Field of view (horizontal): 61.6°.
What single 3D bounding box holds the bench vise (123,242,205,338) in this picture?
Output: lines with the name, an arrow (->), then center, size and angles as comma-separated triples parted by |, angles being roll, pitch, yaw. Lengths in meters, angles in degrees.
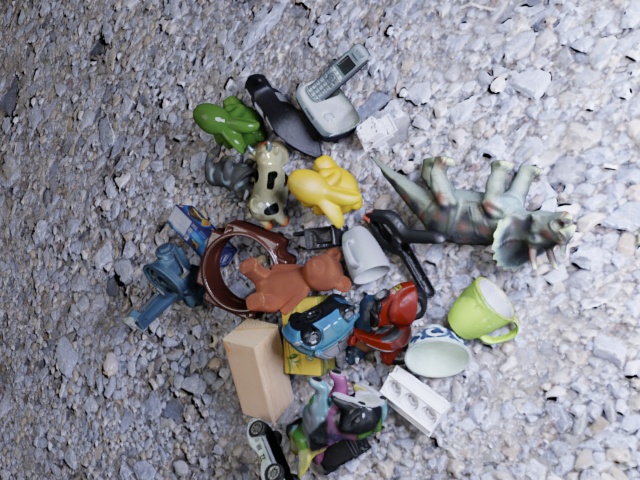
bench vise -> -0.373, 0.132, 1.303 | 0.129, 0.240, 0.223 | 22, 143, 24

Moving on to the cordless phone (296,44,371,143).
cordless phone -> 0.052, -0.306, 1.129 | 0.184, 0.088, 0.147 | -39, 70, 22

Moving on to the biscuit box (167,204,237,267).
biscuit box -> -0.301, -0.011, 1.365 | 0.203, 0.063, 0.059 | 41, 110, 25

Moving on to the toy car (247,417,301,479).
toy car -> -0.100, 0.451, 1.110 | 0.056, 0.073, 0.202 | -41, 38, 1

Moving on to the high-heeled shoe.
high-heeled shoe -> -0.086, -0.279, 1.239 | 0.086, 0.145, 0.248 | -36, 97, -4

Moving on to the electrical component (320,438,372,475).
electrical component -> 0.027, 0.417, 1.157 | 0.115, 0.058, 0.134 | -42, 69, 24

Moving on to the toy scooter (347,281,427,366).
toy scooter -> 0.126, 0.162, 1.040 | 0.075, 0.135, 0.183 | -123, 42, -64

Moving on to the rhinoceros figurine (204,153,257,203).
rhinoceros figurine -> -0.207, -0.148, 1.298 | 0.191, 0.073, 0.112 | 22, 100, 31

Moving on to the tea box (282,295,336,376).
tea box -> -0.026, 0.207, 1.184 | 0.098, 0.068, 0.169 | -6, 86, 33

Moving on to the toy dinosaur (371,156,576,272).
toy dinosaur -> 0.265, -0.052, 0.976 | 0.405, 0.131, 0.192 | 11, 95, 38

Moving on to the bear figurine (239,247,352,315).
bear figurine -> -0.046, 0.078, 1.100 | 0.196, 0.131, 0.120 | -22, 61, 17

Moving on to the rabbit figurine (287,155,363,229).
rabbit figurine -> 0.004, -0.094, 1.105 | 0.162, 0.173, 0.122 | 46, 109, 29

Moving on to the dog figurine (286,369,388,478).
dog figurine -> 0.023, 0.380, 1.067 | 0.192, 0.108, 0.219 | 23, 107, 28

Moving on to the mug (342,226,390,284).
mug -> 0.079, 0.026, 1.100 | 0.081, 0.109, 0.107 | -39, 57, 31

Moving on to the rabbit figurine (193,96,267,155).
rabbit figurine -> -0.214, -0.259, 1.245 | 0.159, 0.170, 0.121 | 39, 110, 27

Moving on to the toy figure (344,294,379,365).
toy figure -> 0.092, 0.190, 1.115 | 0.058, 0.064, 0.154 | 14, 106, -6

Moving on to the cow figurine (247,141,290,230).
cow figurine -> -0.114, -0.135, 1.202 | 0.086, 0.127, 0.195 | -3, 65, 30

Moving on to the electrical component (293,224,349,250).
electrical component -> -0.002, -0.004, 1.166 | 0.119, 0.075, 0.047 | -11, 84, 28

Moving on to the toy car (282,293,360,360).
toy car -> 0.011, 0.185, 1.092 | 0.109, 0.162, 0.102 | 30, 146, 63

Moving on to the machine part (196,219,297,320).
machine part -> -0.170, 0.069, 1.233 | 0.202, 0.087, 0.200 | 22, 103, 13
